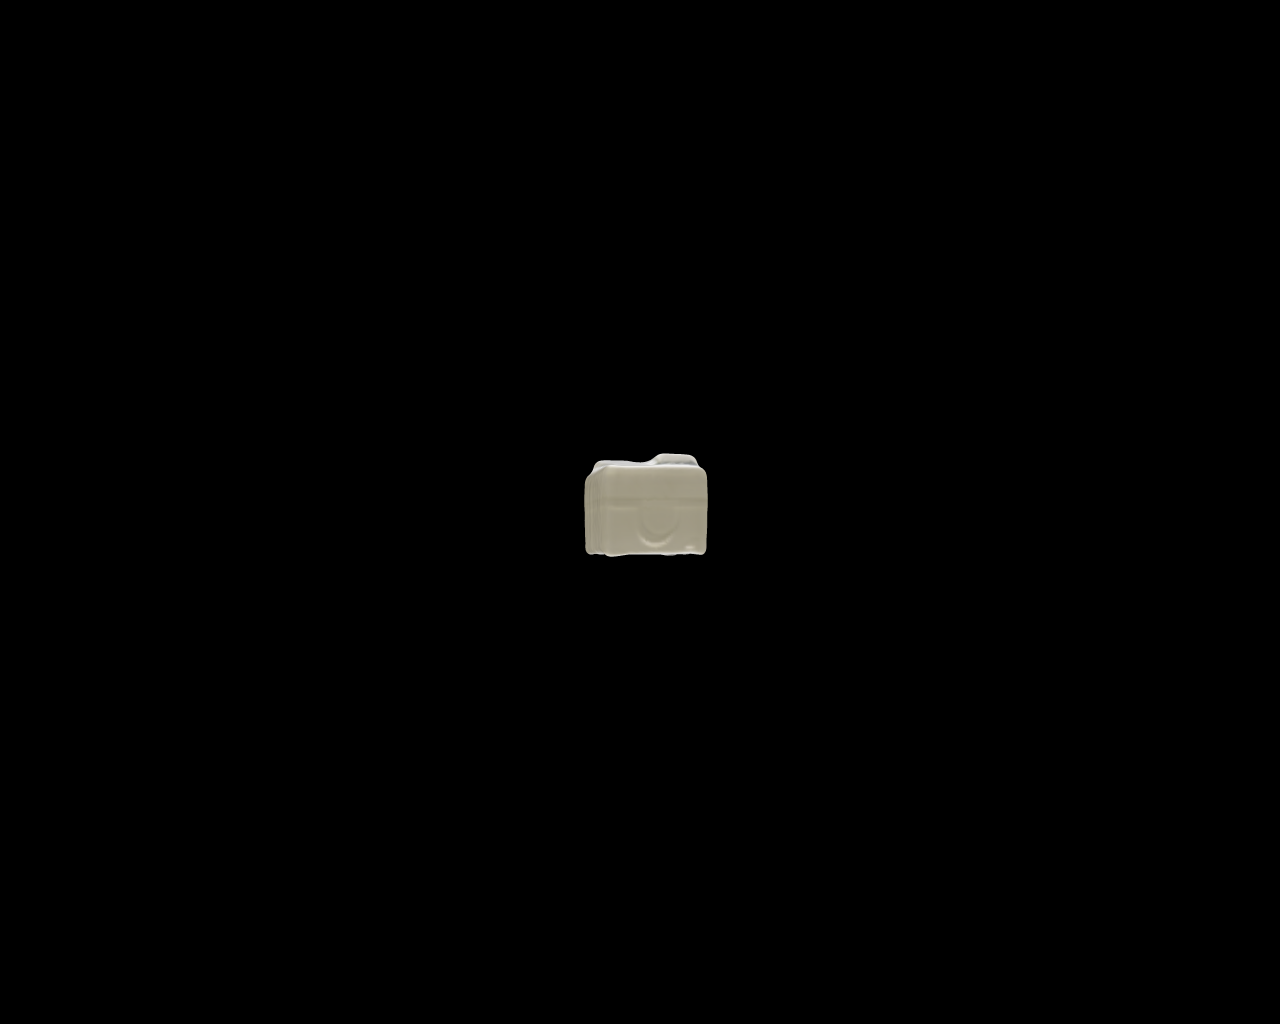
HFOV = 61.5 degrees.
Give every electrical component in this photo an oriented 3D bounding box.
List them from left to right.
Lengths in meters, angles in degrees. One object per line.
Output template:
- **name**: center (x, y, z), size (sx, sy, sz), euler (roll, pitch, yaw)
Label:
- **electrical component**: center (0.001, -0.003, 0.650), size (0.062, 0.061, 0.096), euler (0, -2, -11)
